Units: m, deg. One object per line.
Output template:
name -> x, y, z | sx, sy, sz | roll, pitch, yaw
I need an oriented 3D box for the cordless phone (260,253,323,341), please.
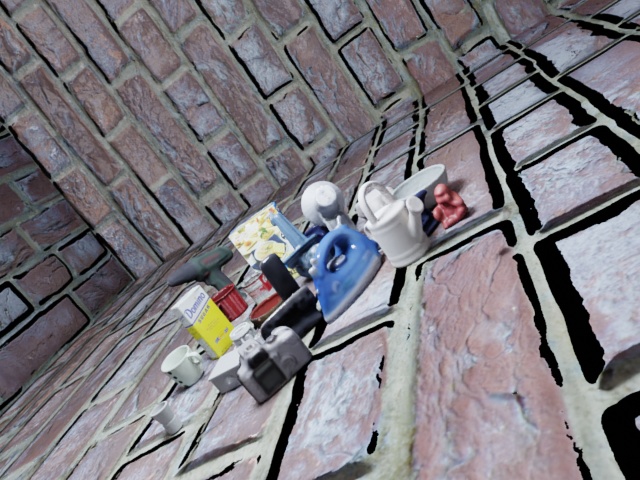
cordless phone -> -0.096, 0.133, 1.269 | 0.148, 0.185, 0.094 | -43, 16, -26

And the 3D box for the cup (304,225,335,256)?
cup -> 0.015, 0.006, 1.614 | 0.092, 0.095, 0.117 | -38, 14, -11

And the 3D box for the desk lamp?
desk lamp -> 0.046, -0.057, 1.499 | 0.118, 0.214, 0.203 | -37, 14, -5

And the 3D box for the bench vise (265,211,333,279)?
bench vise -> -0.042, 0.005, 1.492 | 0.206, 0.220, 0.122 | -19, 22, 49

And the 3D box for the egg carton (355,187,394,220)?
egg carton -> 0.168, -0.100, 1.653 | 0.107, 0.069, 0.150 | -40, 15, -15

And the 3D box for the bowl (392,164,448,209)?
bowl -> 0.266, -0.120, 1.477 | 0.167, 0.075, 0.167 | -33, 14, 10

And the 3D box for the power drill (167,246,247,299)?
power drill -> -0.335, 0.134, 1.781 | 0.075, 0.208, 0.230 | -18, 23, 50

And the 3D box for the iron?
iron -> 0.036, 0.057, 1.299 | 0.118, 0.141, 0.259 | -24, 18, 38

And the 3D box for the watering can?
watering can -> 0.157, -0.047, 1.245 | 0.172, 0.194, 0.101 | -27, 16, 30

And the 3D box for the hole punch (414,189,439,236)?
hole punch -> 0.214, -0.053, 1.347 | 0.100, 0.091, 0.109 | -19, 22, 49

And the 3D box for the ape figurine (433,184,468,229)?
ape figurine -> 0.285, -0.083, 1.276 | 0.076, 0.092, 0.077 | -44, 17, -31

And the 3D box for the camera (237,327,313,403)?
camera -> -0.111, 0.233, 1.154 | 0.143, 0.101, 0.136 | -40, 15, -16
